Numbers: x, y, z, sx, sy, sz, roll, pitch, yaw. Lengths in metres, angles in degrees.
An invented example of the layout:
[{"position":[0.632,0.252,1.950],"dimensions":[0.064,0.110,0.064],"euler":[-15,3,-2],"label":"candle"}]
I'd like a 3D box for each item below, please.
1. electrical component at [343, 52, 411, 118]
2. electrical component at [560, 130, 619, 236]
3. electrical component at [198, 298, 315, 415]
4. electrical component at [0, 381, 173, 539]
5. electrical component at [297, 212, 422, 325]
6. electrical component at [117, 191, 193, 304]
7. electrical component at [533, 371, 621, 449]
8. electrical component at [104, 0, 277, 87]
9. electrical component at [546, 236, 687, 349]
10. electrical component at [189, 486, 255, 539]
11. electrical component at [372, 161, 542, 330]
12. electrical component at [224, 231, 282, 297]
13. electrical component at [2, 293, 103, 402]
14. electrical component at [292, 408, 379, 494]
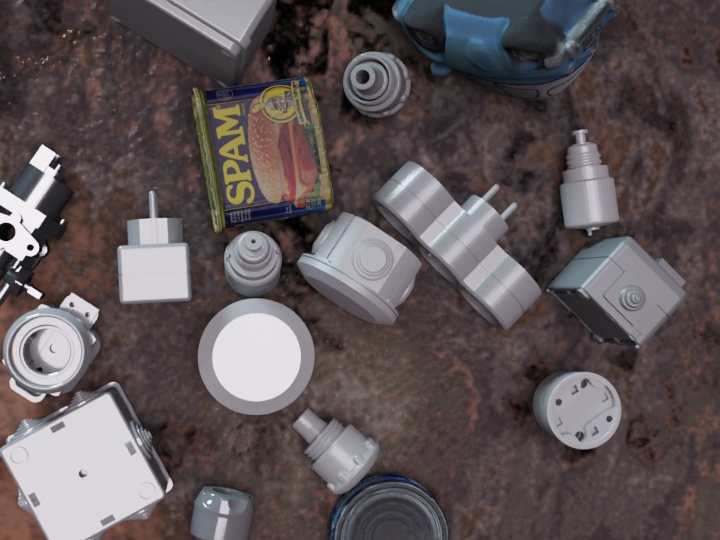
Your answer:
[{"position":[0.009,-0.134,0.766],"dimensions":[0.048,0.062,0.048],"euler":[1,94,12],"label":"electrical component"},{"position":[0.169,-0.065,0.800],"dimensions":[0.040,0.040,0.078],"euler":[-8,90,-8],"label":"electrical component"},{"position":[-0.074,0.060,0.761],"dimensions":[0.080,0.051,0.080],"euler":[0,89,-7],"label":"electrical component"},{"position":[-0.189,0.137,0.745],"dimensions":[0.100,0.048,0.099],"euler":[-28,93,-7],"label":"electrical component"},{"position":[0.000,0.000,0.758],"dimensions":[0.080,0.080,0.051],"euler":[34,80,-6],"label":"electrical component"},{"position":[-0.142,-0.016,0.745],"dimensions":[0.047,0.066,0.076],"euler":[-3,89,-8],"label":"electrical component"},{"position":[0.158,0.101,0.793],"dimensions":[0.055,0.047,0.055],"euler":[0,89,-8],"label":"electrical component"},{"position":[-0.116,-0.183,0.730],"dimensions":[0.109,0.109,0.056],"euler":[31,83,-6],"label":"electrical component"},{"position":[0.188,0.013,0.773],"dimensions":[0.062,0.096,0.061],"euler":[44,84,-5],"label":"electrical component"},{"position":[-0.100,0.187,0.760],"dimensions":[0.043,0.043,0.062],"euler":[11,89,-7],"label":"electrical component"},{"position":[0.082,-0.029,0.782],"dimensions":[0.138,0.052,0.073],"euler":[45,84,-5],"label":"electrical component"},{"position":[-0.075,-0.008,0.751],"dimensions":[0.040,0.078,0.040],"euler":[2,73,-6],"label":"electrical component"},{"position":[-0.212,0.054,0.739],"dimensions":[0.058,0.057,0.078],"euler":[34,85,-6],"label":"electrical component"},{"position":[-0.021,0.126,0.771],"dimensions":[0.062,0.048,0.048],"euler":[42,84,2],"label":"electrical component"}]
